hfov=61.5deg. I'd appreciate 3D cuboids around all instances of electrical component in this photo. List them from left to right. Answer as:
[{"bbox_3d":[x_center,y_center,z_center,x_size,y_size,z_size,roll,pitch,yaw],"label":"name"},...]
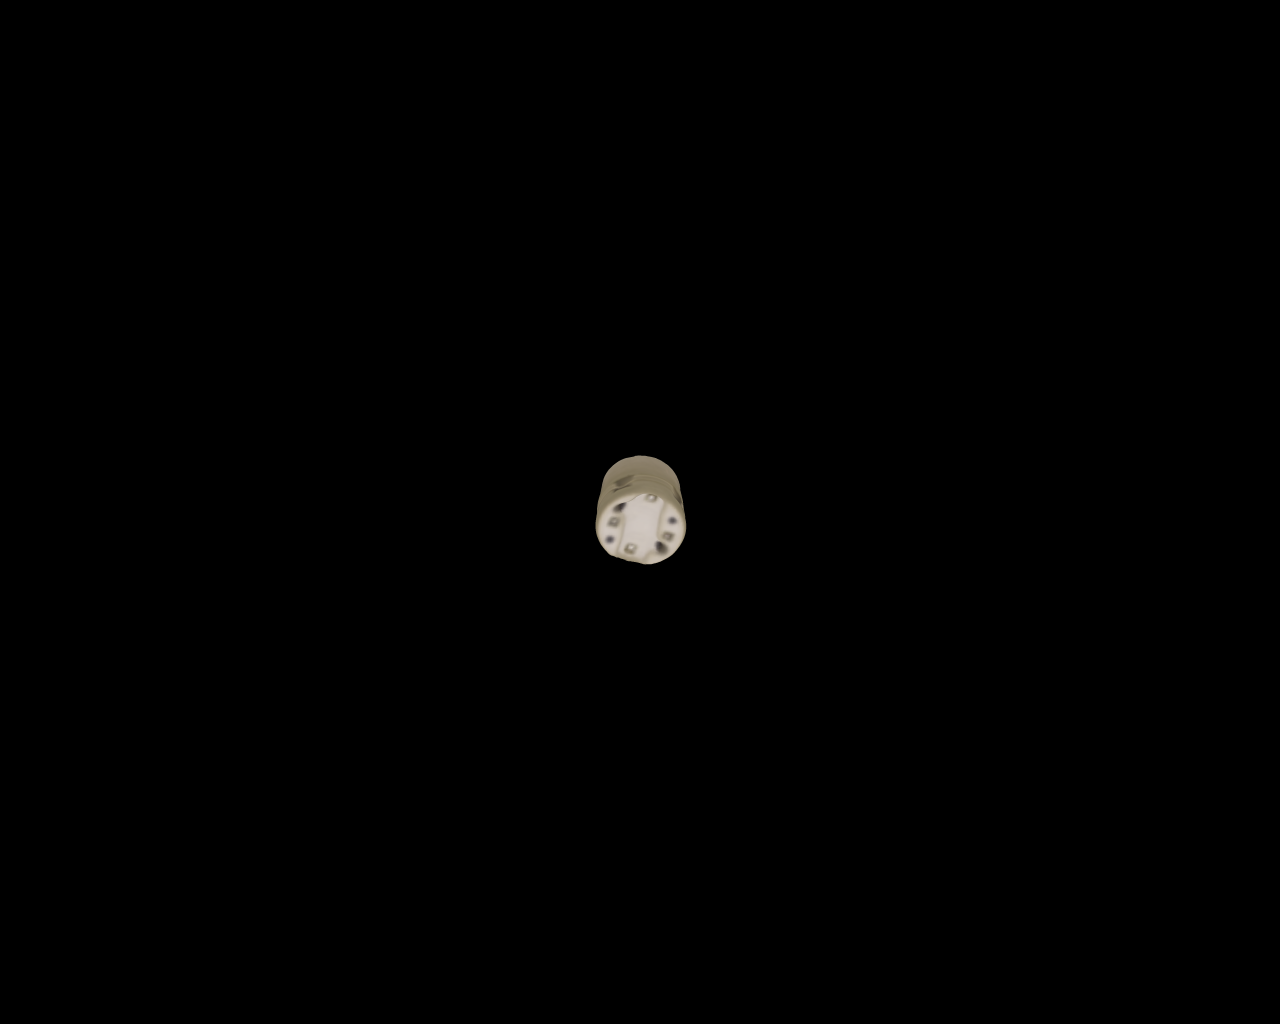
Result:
[{"bbox_3d":[0.001,-0.003,0.650,0.055,0.055,0.047,0,36,0],"label":"electrical component"}]
